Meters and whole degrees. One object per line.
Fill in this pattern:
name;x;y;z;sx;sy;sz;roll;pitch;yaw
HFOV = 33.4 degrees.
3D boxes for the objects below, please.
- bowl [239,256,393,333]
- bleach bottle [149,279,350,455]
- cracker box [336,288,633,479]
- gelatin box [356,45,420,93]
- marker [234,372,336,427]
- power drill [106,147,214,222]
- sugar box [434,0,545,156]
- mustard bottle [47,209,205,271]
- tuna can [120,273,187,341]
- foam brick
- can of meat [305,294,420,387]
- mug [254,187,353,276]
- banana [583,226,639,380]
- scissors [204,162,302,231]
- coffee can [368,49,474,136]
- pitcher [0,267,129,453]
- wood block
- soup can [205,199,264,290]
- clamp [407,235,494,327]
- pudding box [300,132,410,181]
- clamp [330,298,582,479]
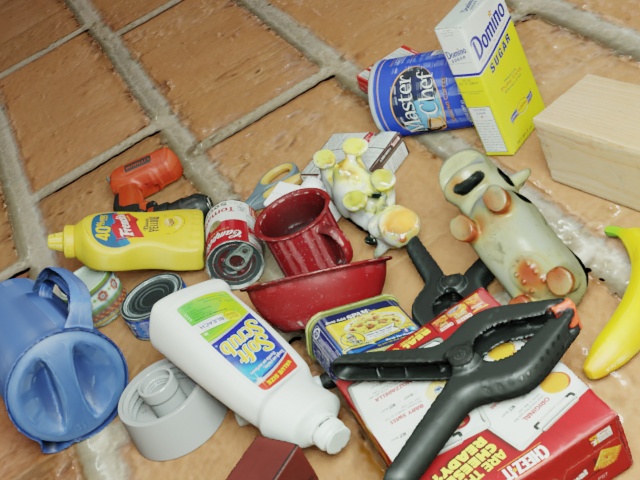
bowl;0.001;0.059;1.098;0.162;0.055;0.162;-12;-4;-1
bleach bottle;-0.059;0.126;1.035;0.102;0.068;0.251;-19;36;-37
cracker box;0.130;0.152;0.897;0.164;0.072;0.214;-32;33;-5
gelatin box;0.106;-0.233;1.502;0.089;0.030;0.073;-34;34;-11
marker;-0.027;0.154;1.059;0.121;0.020;0.020;-24;32;6
power drill;-0.230;-0.053;1.470;0.184;0.057;0.187;-22;32;10
sugar box;0.201;-0.195;1.237;0.048;0.176;0.093;5;44;42
mustard bottle;-0.240;0.001;1.325;0.191;0.058;0.096;-2;36;-6
tuna can;-0.195;0.079;1.278;0.086;0.033;0.086;-19;33;13
foam brick;-0.047;0.222;0.946;0.051;0.053;0.078;3;42;39
can of meat;0.049;0.103;1.022;0.102;0.057;0.084;-15;30;-18
mug;-0.008;0.001;1.203;0.117;0.081;0.093;8;46;44
banana;0.284;0.049;0.965;0.070;0.037;0.197;-25;26;38
scissors;-0.101;-0.049;1.408;0.202;0.016;0.096;-23;31;8
coffee can;0.145;-0.186;1.337;0.141;0.102;0.102;-5;38;32
pitcher;-0.317;0.116;1.220;0.149;0.145;0.243;-40;31;-13
wood block;0.327;-0.091;1.078;0.090;0.090;0.206;-38;34;-16
soup can;-0.104;0.004;1.286;0.068;0.068;0.102;-23;32;7
clamp;0.145;0.047;1.066;0.120;0.039;0.171;-14;40;18
pudding box;0.043;-0.096;1.346;0.114;0.039;0.090;1;43;41
clamp;0.117;0.113;0.858;0.210;0.036;0.164;-24;35;6
